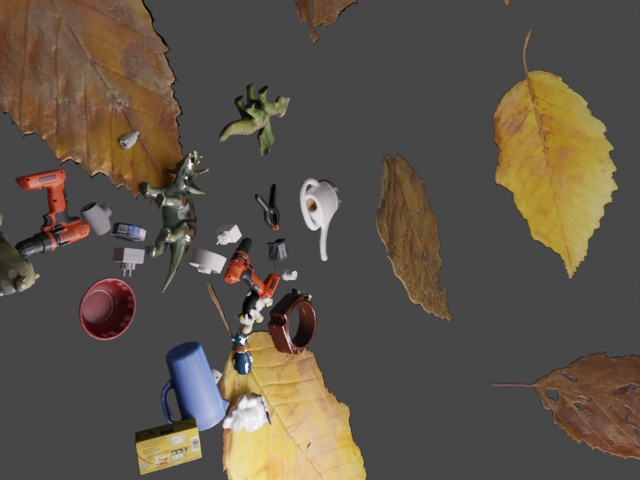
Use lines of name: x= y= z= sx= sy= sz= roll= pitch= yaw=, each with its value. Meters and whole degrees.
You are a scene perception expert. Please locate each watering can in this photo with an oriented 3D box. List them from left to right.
watering can: x=0.007 y=-0.108 z=2.141 sx=0.228 sy=0.104 sz=0.342 roll=-44 pitch=123 yaw=-48

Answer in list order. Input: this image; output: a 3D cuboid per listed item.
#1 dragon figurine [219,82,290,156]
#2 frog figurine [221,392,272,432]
dragon figurine: x=-0.220 y=-0.407 z=1.841 sx=0.419 sy=0.122 sz=0.237 roll=-62 pitch=144 yaw=-33
frog figurine: x=-0.260 y=0.598 z=1.759 sx=0.160 sy=0.124 sz=0.135 roll=-18 pitch=118 yaw=-17
